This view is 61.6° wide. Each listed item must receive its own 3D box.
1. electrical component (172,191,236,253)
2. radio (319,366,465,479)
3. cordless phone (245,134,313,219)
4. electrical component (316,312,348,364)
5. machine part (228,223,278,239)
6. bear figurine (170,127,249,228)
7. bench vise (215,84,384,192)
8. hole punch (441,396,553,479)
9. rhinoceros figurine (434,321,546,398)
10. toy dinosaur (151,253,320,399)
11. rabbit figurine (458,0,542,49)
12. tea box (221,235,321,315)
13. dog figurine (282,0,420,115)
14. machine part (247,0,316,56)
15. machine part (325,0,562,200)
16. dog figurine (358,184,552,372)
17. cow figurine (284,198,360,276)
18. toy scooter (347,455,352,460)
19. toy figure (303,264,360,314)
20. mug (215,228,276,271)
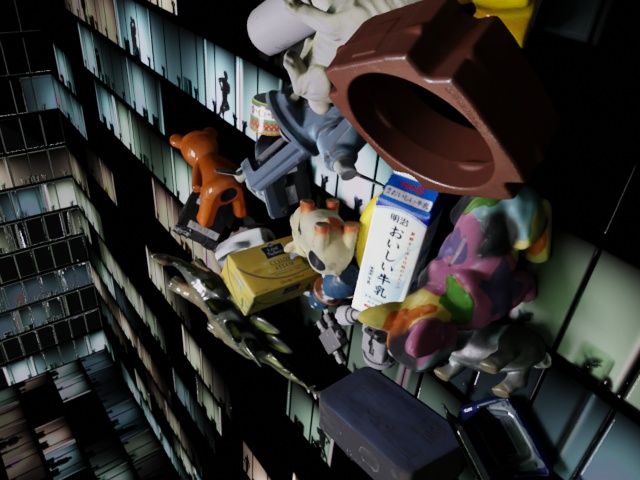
[{"bbox_3d":[-0.249,-0.053,1.198,0.115,0.134,0.058,30,149,-18],"label":"electrical component"},{"bbox_3d":[0.107,0.304,0.862,0.230,0.131,0.073,26,126,47],"label":"radio"},{"bbox_3d":[-0.101,-0.132,0.980,0.184,0.089,0.146,34,142,52],"label":"cordless phone"},{"bbox_3d":[0.026,0.187,1.020,0.094,0.021,0.063,62,146,14],"label":"electrical component"},{"bbox_3d":[-0.133,0.048,1.152,0.180,0.056,0.179,30,129,45],"label":"machine part"},{"bbox_3d":[-0.239,-0.143,1.150,0.196,0.120,0.131,50,146,31],"label":"bear figurine"},{"bbox_3d":[-0.031,-0.142,0.799,0.240,0.128,0.224,-34,67,22],"label":"bench vise"},{"bbox_3d":[0.233,0.271,0.717,0.142,0.092,0.115,60,176,11],"label":"hole punch"},{"bbox_3d":[0.181,0.117,0.673,0.191,0.112,0.073,15,149,49],"label":"rhinoceros figurine"},{"bbox_3d":[-0.151,0.173,1.060,0.470,0.105,0.199,47,168,-33],"label":"toy dinosaur"},{"bbox_3d":[0.129,-0.275,0.496,0.173,0.122,0.162,16,94,23],"label":"rabbit figurine"},{"bbox_3d":[-0.079,0.058,0.967,0.098,0.169,0.068,53,141,22],"label":"tea box"},{"bbox_3d":[0.065,-0.228,0.642,0.191,0.121,0.172,13,137,23],"label":"dog figurine"},{"bbox_3d":[-0.037,-0.331,0.786,0.243,0.079,0.079,-1,106,55],"label":"machine part"},{"bbox_3d":[0.120,-0.136,0.546,0.201,0.087,0.201,44,166,-29],"label":"machine part"},{"bbox_3d":[0.146,0.043,0.585,0.109,0.219,0.191,31,131,40],"label":"dog figurine"},{"bbox_3d":[-0.002,-0.003,0.886,0.195,0.085,0.127,-128,41,-61],"label":"cow figurine"},{"bbox_3d":[0.088,0.367,0.978,0.184,0.075,0.135,29,129,50],"label":"toy scooter"},{"bbox_3d":[0.023,0.085,0.939,0.064,0.058,0.154,67,152,12],"label":"toy figure"},{"bbox_3d":[-0.142,0.017,1.029,0.107,0.109,0.081,-30,67,23],"label":"mug"}]
